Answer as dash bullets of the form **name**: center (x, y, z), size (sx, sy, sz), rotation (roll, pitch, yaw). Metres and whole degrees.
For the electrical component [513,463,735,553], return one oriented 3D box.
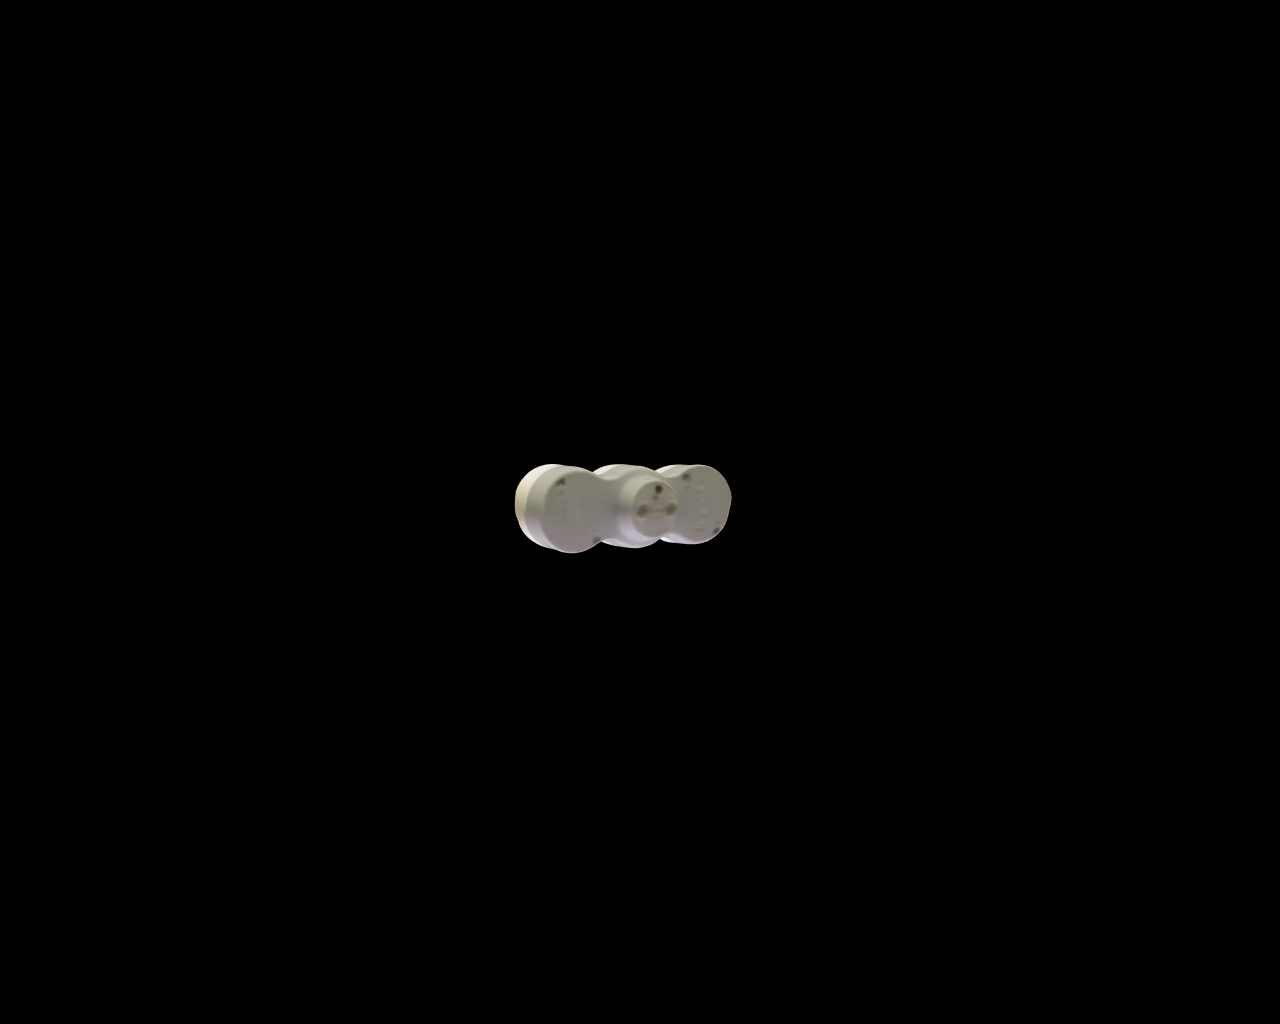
- **electrical component**: center (0.001, -0.003, 0.650), size (0.138, 0.052, 0.073), rotation (-2, 4, -31)
